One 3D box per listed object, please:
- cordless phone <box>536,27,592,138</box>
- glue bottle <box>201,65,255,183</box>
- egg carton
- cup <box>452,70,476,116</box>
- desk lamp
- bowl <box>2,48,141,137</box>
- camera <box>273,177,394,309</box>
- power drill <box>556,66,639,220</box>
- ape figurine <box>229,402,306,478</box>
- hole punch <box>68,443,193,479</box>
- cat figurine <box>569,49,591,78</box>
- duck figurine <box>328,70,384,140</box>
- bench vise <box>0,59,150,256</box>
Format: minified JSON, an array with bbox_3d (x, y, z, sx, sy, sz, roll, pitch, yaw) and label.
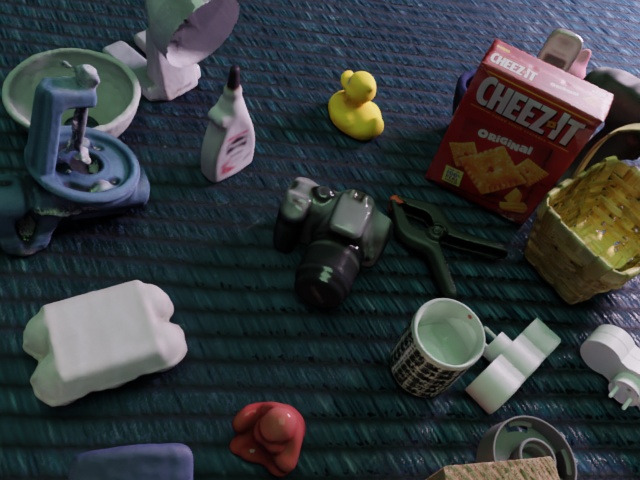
[{"bbox_3d":[0.372,-0.222,0.884,0.147,0.185,0.094,24,54,5],"label":"cordless phone"},{"bbox_3d":[-0.115,-0.150,0.730,0.037,0.173,0.078,39,56,16],"label":"glue bottle"},{"bbox_3d":[-0.220,0.104,0.591,0.150,0.069,0.107,-17,61,-23],"label":"egg carton"},{"bbox_3d":[0.253,-0.209,0.904,0.118,0.095,0.091,-34,68,-30],"label":"cup"},{"bbox_3d":[-0.215,-0.297,0.786,0.203,0.213,0.118,41,57,16],"label":"desk lamp"},{"bbox_3d":[-0.322,-0.174,0.761,0.167,0.075,0.167,6,54,-8],"label":"bowl"},{"bbox_3d":[0.006,0.002,0.695,0.143,0.101,0.137,22,54,4],"label":"camera"},{"bbox_3d":[0.435,-0.125,0.815,0.076,0.208,0.229,-16,60,-22],"label":"power drill"},{"bbox_3d":[-0.045,0.188,0.558,0.076,0.092,0.077,-19,61,-24],"label":"ape figurine"},{"bbox_3d":[-0.160,0.236,0.499,0.109,0.091,0.101,-1,56,-13],"label":"hole punch"},{"bbox_3d":[0.425,-0.261,0.965,0.067,0.118,0.127,-28,65,-28],"label":"cat figurine"},{"bbox_3d":[0.061,-0.211,0.867,0.078,0.086,0.104,-25,64,-27],"label":"duck figurine"},{"bbox_3d":[-0.285,-0.076,0.610,0.121,0.220,0.208,40,57,16],"label":"bench vise"}]
